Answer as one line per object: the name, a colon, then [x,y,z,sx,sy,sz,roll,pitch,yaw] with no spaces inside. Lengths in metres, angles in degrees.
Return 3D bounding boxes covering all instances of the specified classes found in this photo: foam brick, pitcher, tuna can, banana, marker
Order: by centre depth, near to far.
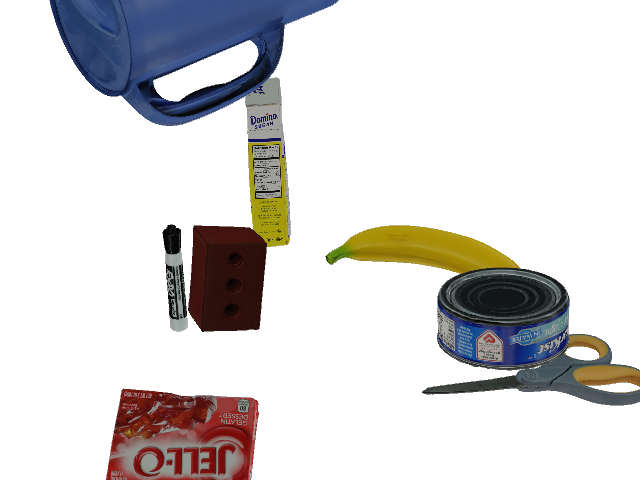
tuna can: [0.119,0.049,0.694,0.086,0.034,0.086,-3,23,1]
pitcher: [-0.090,-0.208,0.893,0.242,0.149,0.145,-25,44,-30]
foam brick: [-0.079,0.031,0.897,0.053,0.078,0.051,-1,15,-20]
banana: [0.109,0.017,1.044,0.198,0.037,0.069,7,45,14]
marker: [-0.150,0.039,1.105,0.020,0.121,0.020,0,28,0]

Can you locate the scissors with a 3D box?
scissors: [0.177,0.106,0.899,0.201,0.016,0.096,5,29,-8]

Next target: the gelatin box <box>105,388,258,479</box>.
gelatin box: [-0.086,0.134,0.671,0.089,0.073,0.030,4,-32,0]

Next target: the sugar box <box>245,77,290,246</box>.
sugar box: [-0.062,-0.090,1.232,0.048,0.176,0.093,-5,26,-1]
